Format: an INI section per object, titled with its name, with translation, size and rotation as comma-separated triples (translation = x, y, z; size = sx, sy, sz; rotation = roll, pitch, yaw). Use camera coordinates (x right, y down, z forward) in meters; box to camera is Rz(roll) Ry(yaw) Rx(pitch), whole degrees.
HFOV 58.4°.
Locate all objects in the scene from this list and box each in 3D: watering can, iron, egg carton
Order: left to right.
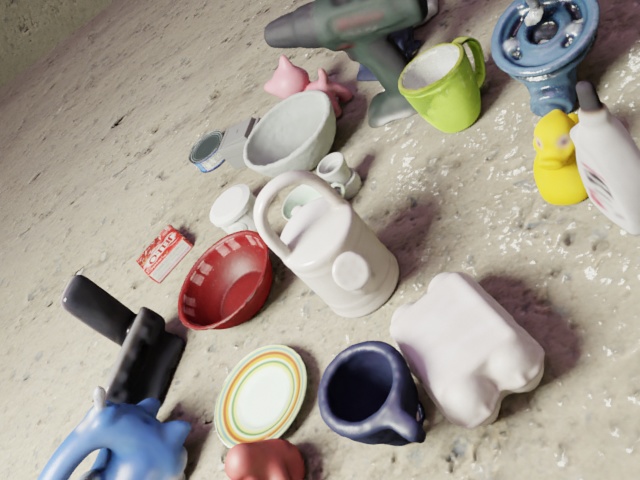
[iron]
translation = -0.268, 0.296, 0.651
size = 0.118, 0.142, 0.258
rotation = 12, 63, 46
[watering can]
translation = 0.007, 0.001, 0.640
size = 0.172, 0.195, 0.101
rotation = 15, 66, 47
[egg carton]
translation = 0.133, 0.100, 0.542
size = 0.107, 0.070, 0.150
rotation = -41, 39, 3

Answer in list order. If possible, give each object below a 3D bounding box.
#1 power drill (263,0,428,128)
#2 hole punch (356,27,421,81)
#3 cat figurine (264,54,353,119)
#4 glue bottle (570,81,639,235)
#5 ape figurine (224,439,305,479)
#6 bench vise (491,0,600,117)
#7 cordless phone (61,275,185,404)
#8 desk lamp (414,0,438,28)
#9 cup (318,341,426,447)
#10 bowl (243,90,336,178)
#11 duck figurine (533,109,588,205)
[power drill]
translation = 0.062, -0.265, 0.824
size = 0.229, 0.209, 0.075
rotation = -16, 46, 30
[hole punch]
translation = 0.094, -0.327, 0.946
size = 0.108, 0.091, 0.101
rotation = 13, 65, 46
[cat figurine]
translation = -0.027, -0.262, 0.970
size = 0.127, 0.118, 0.067
rotation = 5, 59, 43
[glue bottle]
translation = 0.257, -0.078, 0.514
size = 0.037, 0.174, 0.078
rotation = -39, 39, 5
[ape figurine]
translation = -0.061, 0.230, 0.572
size = 0.077, 0.092, 0.076
rotation = 18, 68, 48
[bench vise]
translation = 0.248, -0.280, 0.667
size = 0.121, 0.220, 0.207
rotation = -19, 45, 27
[cordless phone]
translation = -0.289, 0.143, 0.773
size = 0.094, 0.186, 0.147
rotation = -14, 47, 32
[desk lamp]
translation = 0.104, -0.447, 0.948
size = 0.117, 0.214, 0.203
rotation = -17, 46, 29
[cup]
translation = 0.066, 0.158, 0.526
size = 0.092, 0.095, 0.117
rotation = -51, 39, -9
[bowl]
translation = -0.036, -0.156, 0.916
size = 0.167, 0.075, 0.167
rotation = -23, 43, 24
[duck figurine]
translation = 0.257, -0.101, 0.605
size = 0.077, 0.086, 0.105
rotation = 3, 57, 42
